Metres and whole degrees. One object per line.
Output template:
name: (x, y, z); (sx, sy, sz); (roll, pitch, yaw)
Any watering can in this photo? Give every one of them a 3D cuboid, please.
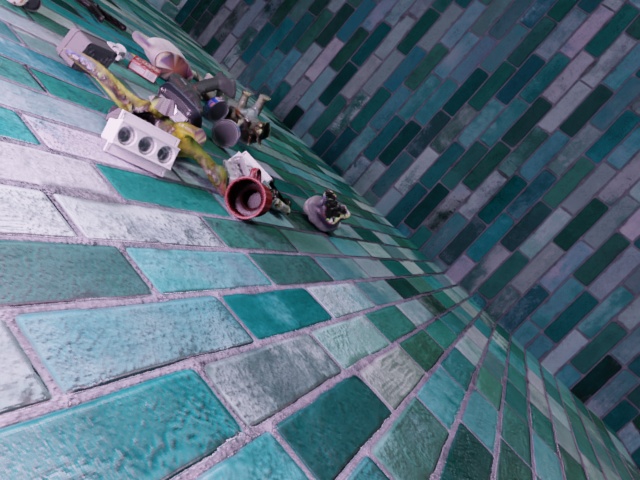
watering can: (-0.526, -0.639, 1.884); (0.344, 0.103, 0.228); (27, 19, -50)

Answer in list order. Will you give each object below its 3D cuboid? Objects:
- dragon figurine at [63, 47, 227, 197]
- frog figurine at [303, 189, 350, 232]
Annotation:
dragon figurine: (-0.351, -0.250, 1.121); (0.409, 0.122, 0.243); (44, -1, -4)
frog figurine: (0.005, -0.082, 1.638); (0.136, 0.124, 0.158); (28, -20, -22)
